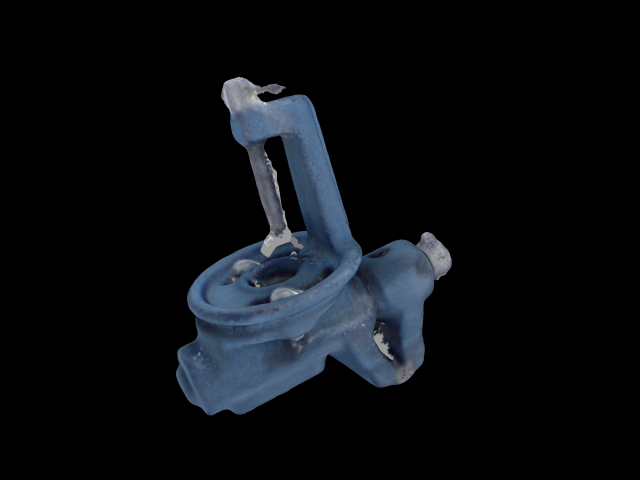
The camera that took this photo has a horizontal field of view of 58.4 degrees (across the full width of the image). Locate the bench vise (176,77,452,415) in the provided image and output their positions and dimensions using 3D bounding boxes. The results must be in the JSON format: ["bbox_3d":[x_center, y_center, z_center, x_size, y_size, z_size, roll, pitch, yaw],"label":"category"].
[{"bbox_3d":[-0.005,-0.001,0.408,0.208,0.220,0.121,-13,19,-43],"label":"bench vise"}]
